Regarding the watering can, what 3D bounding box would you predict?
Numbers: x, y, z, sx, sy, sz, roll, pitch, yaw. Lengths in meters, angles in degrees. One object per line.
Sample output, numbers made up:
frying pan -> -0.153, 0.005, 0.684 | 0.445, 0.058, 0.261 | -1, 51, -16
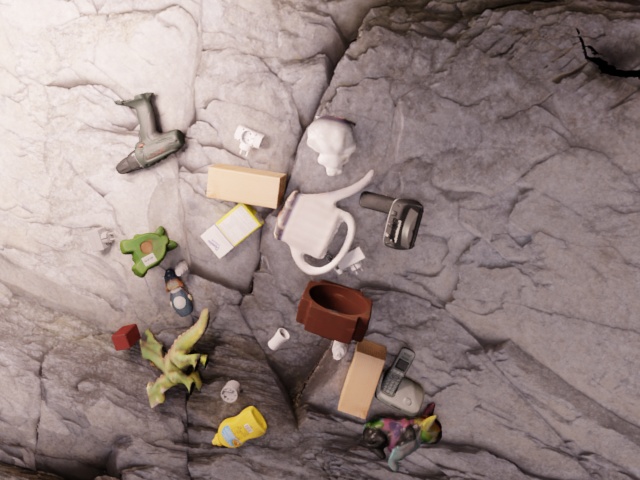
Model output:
watering can -> 0.004, -0.073, 1.460 | 0.224, 0.104, 0.346 | 24, 97, 3

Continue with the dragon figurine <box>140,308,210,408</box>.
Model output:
dragon figurine -> -0.476, 0.362, 1.638 | 0.243, 0.123, 0.405 | 17, 105, 13

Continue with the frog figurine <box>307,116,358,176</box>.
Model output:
frog figurine -> 0.030, -0.255, 1.404 | 0.137, 0.123, 0.159 | 7, 94, -13
